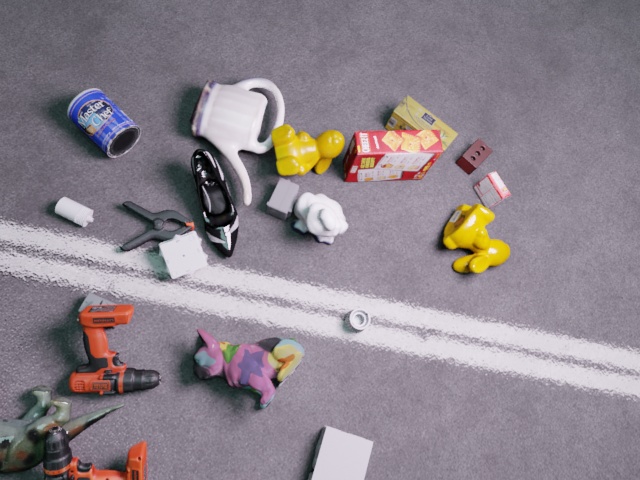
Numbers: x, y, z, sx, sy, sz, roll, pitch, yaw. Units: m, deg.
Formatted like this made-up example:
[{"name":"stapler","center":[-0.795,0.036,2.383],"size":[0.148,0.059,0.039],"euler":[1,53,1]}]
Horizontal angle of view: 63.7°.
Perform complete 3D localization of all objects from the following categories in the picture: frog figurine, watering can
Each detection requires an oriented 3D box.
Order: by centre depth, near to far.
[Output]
[{"name":"frog figurine","center":[0.004,-0.061,1.221],"size":[0.138,0.157,0.124],"euler":[42,71,5]},{"name":"watering can","center":[-0.217,-0.268,1.285],"size":[0.224,0.102,0.353],"euler":[15,70,-2]}]
